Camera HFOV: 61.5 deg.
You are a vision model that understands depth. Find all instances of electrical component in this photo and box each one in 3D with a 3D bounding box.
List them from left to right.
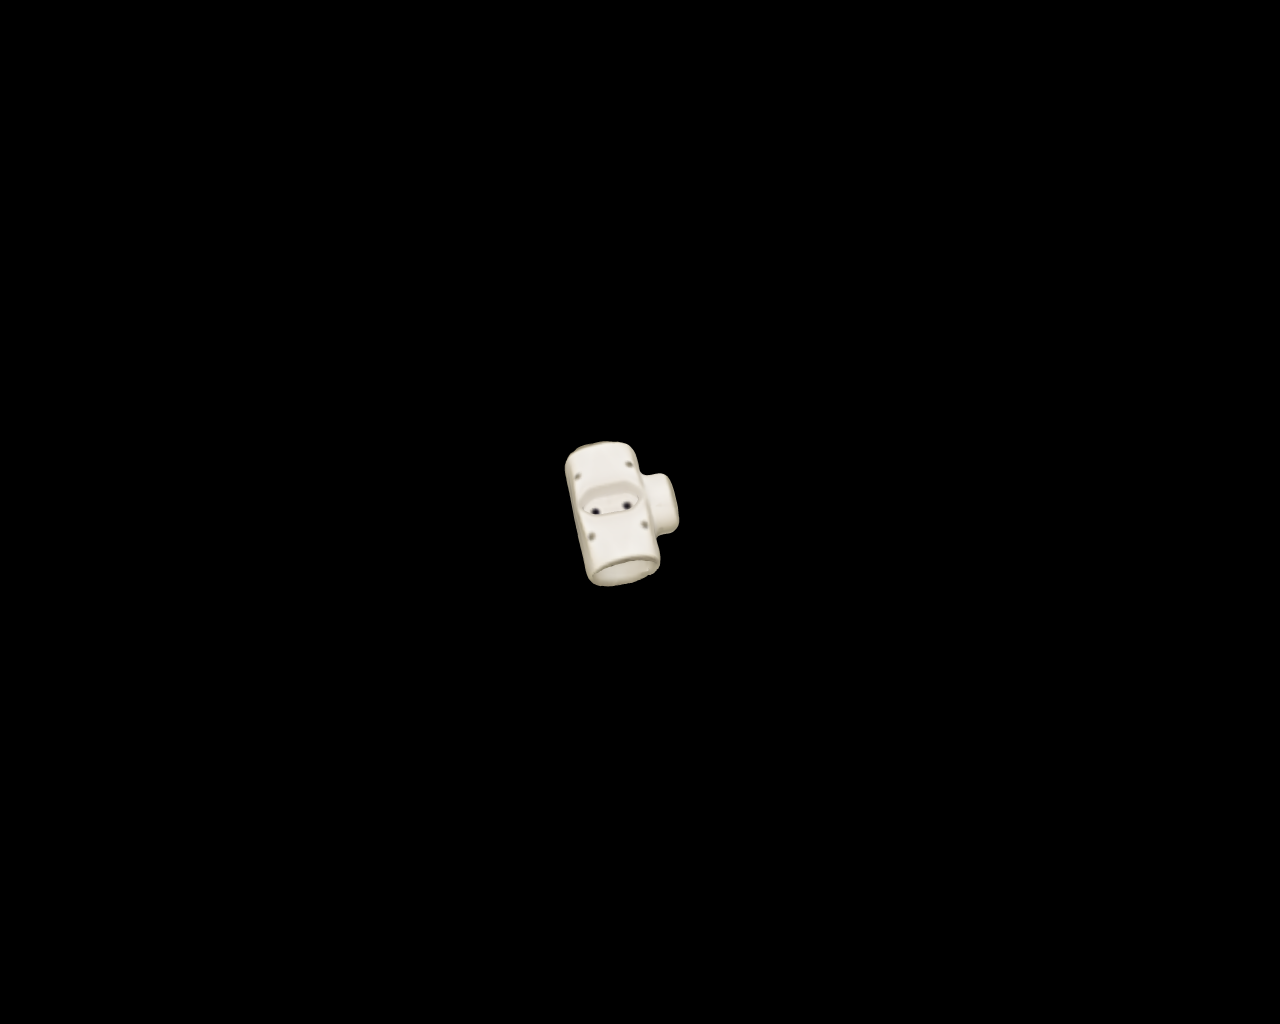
[{"bbox_3d":[0.001,-0.003,0.650,0.079,0.077,0.043,-11,-24,-5],"label":"electrical component"}]
